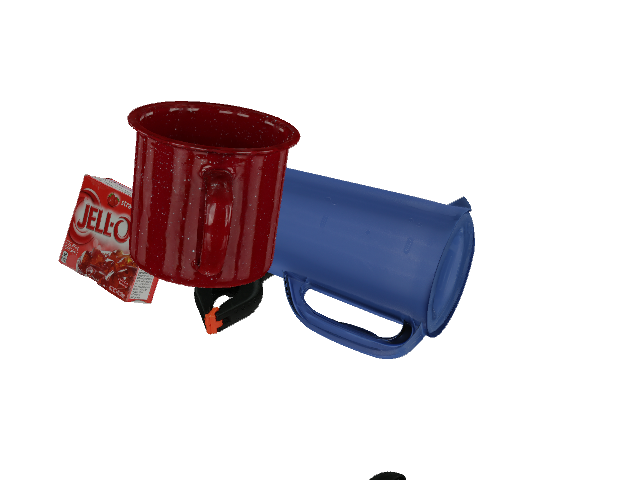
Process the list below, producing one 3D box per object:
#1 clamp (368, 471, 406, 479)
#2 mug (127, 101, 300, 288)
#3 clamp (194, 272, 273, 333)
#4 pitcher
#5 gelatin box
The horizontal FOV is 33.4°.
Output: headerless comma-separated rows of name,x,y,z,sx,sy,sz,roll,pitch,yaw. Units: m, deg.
clamp,-0.028,0.204,0.635,0.210,0.036,0.164,-5,28,2
mug,-0.060,-0.021,0.577,0.093,0.081,0.117,3,21,-14
clamp,-0.089,0.044,1.251,0.120,0.039,0.171,-2,40,11
pitcher,0.024,0.010,1.082,0.243,0.145,0.149,17,22,21
gelatin box,-0.154,-0.002,0.806,0.089,0.073,0.030,26,11,37
